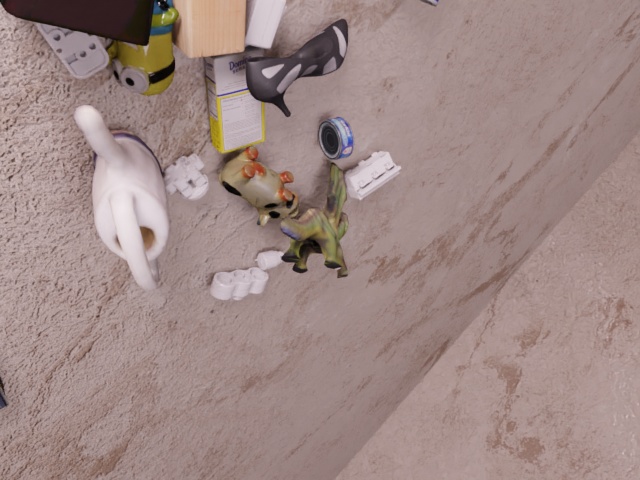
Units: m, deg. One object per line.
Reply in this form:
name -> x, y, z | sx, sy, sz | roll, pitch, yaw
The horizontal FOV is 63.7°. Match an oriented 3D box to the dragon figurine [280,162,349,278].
dragon figurine -> 0.003, -0.056, 1.121 | 0.403, 0.122, 0.247 | 63, 34, -66

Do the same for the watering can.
watering can -> -0.282, -0.082, 0.745 | 0.104, 0.229, 0.339 | -12, 135, -13
